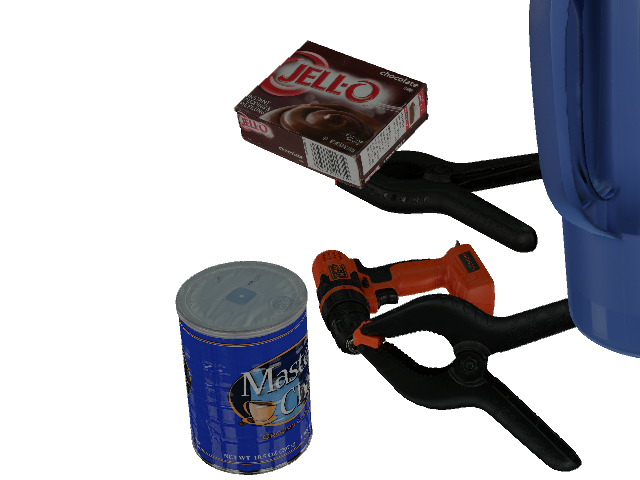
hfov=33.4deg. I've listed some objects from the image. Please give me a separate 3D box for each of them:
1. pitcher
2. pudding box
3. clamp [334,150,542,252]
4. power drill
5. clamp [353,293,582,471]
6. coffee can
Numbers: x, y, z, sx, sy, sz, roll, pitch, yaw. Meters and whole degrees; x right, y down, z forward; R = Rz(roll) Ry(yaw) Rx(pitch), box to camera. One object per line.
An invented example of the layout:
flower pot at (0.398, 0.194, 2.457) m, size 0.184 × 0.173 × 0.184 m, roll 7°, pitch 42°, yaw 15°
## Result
pitcher at (0.177, -0.060, 0.559) m, size 0.149 × 0.243 × 0.145 m, roll -4°, pitch 22°, yaw 4°
pudding box at (0.009, -0.094, 0.779) m, size 0.114 × 0.090 × 0.039 m, roll 27°, pitch -32°, yaw 27°
clamp at (0.118, -0.054, 1.001) m, size 0.210 × 0.036 × 0.164 m, roll 13°, pitch 32°, yaw 21°
power drill at (0.090, 0.059, 1.163) m, size 0.187 × 0.057 × 0.184 m, roll -4°, pitch 28°, yaw -8°
clamp at (0.107, 0.091, 0.719) m, size 0.172 × 0.120 × 0.039 m, roll 3°, pitch 1°, yaw 16°
coffee can at (-0.059, 0.102, 0.863) m, size 0.103 × 0.140 × 0.103 m, roll -1°, pitch 30°, yaw 1°
